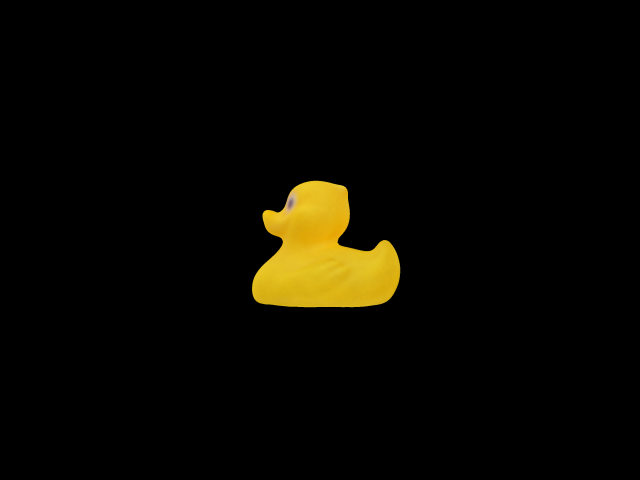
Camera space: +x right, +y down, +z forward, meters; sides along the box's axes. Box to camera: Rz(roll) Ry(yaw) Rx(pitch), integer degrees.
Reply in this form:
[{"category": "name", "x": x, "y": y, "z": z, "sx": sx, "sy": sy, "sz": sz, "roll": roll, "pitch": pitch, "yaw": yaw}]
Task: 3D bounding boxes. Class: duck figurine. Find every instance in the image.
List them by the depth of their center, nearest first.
[{"category": "duck figurine", "x": 0.004, "y": 0.001, "z": 0.400, "sx": 0.104, "sy": 0.086, "sz": 0.078, "roll": 0, "pitch": 0, "yaw": 17}]
